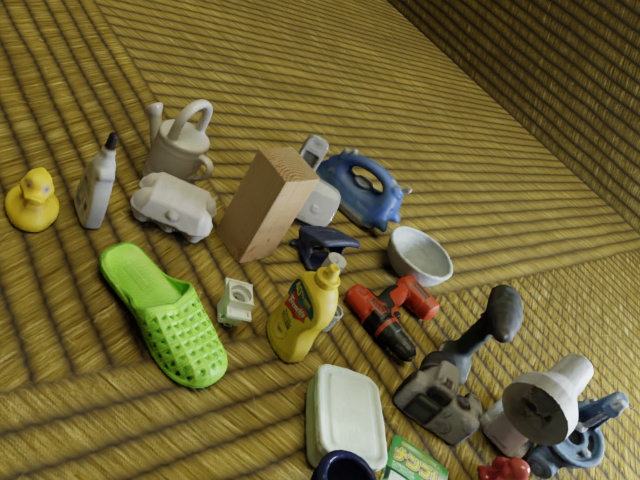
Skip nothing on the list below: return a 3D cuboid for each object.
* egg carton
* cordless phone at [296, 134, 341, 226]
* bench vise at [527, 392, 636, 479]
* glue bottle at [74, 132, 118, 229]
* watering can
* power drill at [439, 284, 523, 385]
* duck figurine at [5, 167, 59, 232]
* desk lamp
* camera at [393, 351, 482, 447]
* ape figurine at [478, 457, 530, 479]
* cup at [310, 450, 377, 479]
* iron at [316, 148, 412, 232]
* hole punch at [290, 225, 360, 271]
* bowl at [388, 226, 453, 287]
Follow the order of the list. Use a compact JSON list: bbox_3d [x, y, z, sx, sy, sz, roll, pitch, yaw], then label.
[{"bbox_3d":[-0.264,-0.060,1.043,0.150,0.069,0.107,23,35,-16],"label":"egg carton"},{"bbox_3d":[-0.009,-0.128,1.241,0.148,0.185,0.094,25,34,-13],"label":"cordless phone"},{"bbox_3d":[0.484,0.327,1.063,0.121,0.219,0.208,37,33,4],"label":"bench vise"},{"bbox_3d":[-0.355,-0.102,0.925,0.037,0.173,0.078,1,45,-39],"label":"glue bottle"},{"bbox_3d":[-0.268,-0.190,1.090,0.173,0.194,0.101,29,34,-7],"label":"watering can"},{"bbox_3d":[0.315,0.183,1.109,0.075,0.208,0.230,38,34,5],"label":"power drill"},{"bbox_3d":[-0.443,-0.076,0.895,0.078,0.086,0.104,14,38,-27],"label":"duck figurine"},{"bbox_3d":[0.386,0.295,1.024,0.117,0.213,0.204,48,36,20],"label":"desk lamp"},{"bbox_3d":[0.224,0.265,1.025,0.143,0.100,0.137,36,33,2],"label":"camera"},{"bbox_3d":[0.311,0.393,0.948,0.078,0.092,0.076,-13,55,-48],"label":"ape figurine"},{"bbox_3d":[0.010,0.344,0.749,0.091,0.095,0.118,47,36,19],"label":"cup"},{"bbox_3d":[0.100,-0.143,1.393,0.258,0.141,0.119,42,34,12],"label":"iron"},{"bbox_3d":[0.011,0.004,1.178,0.109,0.091,0.101,2,45,-39],"label":"hole punch"},{"bbox_3d":[0.217,0.050,1.312,0.168,0.074,0.167,23,35,-17],"label":"bowl"}]
